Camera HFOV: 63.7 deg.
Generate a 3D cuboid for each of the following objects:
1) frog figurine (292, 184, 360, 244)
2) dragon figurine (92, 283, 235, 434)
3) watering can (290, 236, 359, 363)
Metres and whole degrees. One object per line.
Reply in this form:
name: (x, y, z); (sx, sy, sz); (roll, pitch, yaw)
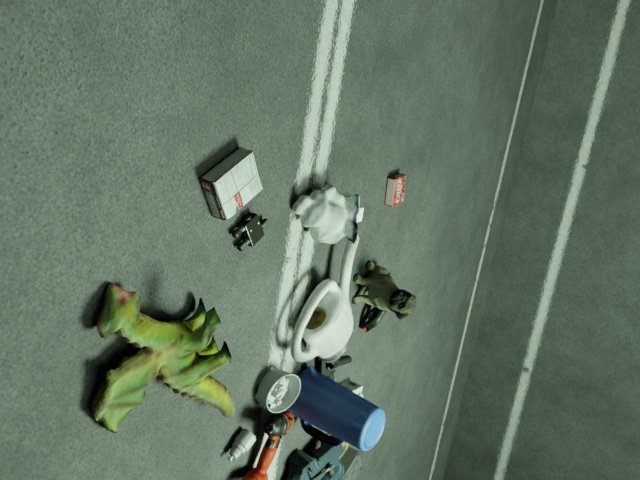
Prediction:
frog figurine: (0.004, -0.060, 1.195); (0.159, 0.125, 0.135); (6, 112, -22)
dragon figurine: (-0.275, 0.235, 0.895); (0.245, 0.123, 0.402); (-26, 125, -30)
watering can: (0.037, 0.168, 1.321); (0.353, 0.104, 0.219); (-57, 147, -24)
